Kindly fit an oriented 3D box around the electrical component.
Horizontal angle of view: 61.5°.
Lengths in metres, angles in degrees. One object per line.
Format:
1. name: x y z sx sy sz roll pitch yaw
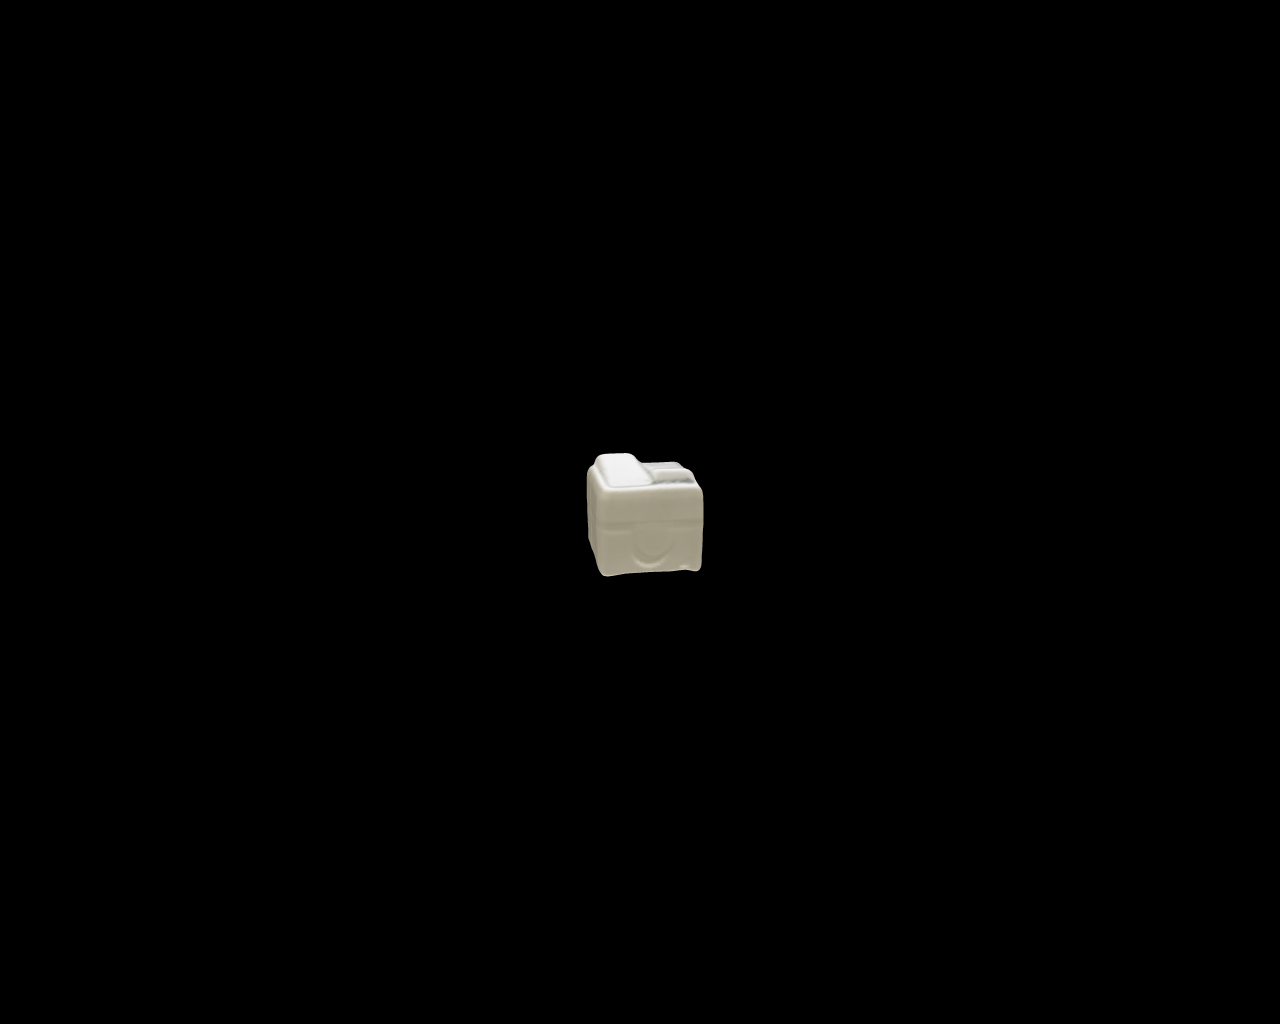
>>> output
1. electrical component: 0.001 -0.003 0.650 0.062 0.061 0.096 -2 14 -7
